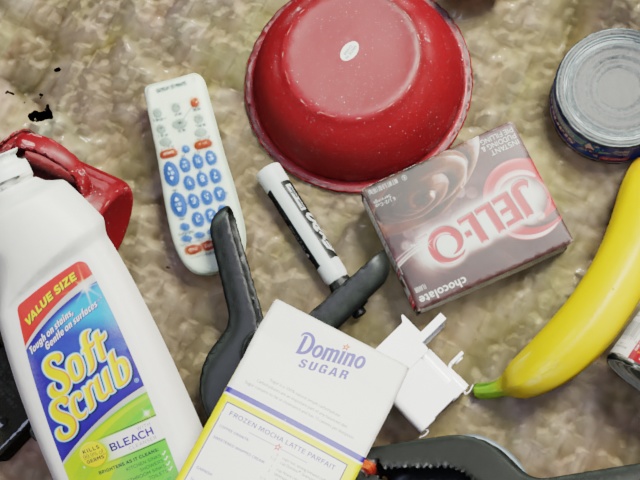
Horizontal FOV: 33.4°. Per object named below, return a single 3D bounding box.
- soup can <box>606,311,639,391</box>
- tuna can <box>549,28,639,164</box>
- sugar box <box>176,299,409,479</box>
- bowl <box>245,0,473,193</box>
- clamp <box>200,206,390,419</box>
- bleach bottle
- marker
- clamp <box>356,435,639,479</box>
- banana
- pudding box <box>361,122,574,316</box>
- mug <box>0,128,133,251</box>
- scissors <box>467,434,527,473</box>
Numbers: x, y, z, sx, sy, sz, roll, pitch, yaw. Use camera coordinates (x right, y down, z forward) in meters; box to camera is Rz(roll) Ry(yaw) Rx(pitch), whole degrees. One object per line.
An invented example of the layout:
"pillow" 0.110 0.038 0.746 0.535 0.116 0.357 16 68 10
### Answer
"soup can" 0.232 0.051 0.656 0.068 0.068 0.102 35 85 13
"tuna can" 0.197 -0.096 0.710 0.086 0.033 0.086 -2 78 7
"sugar box" -0.027 0.132 0.618 0.093 0.048 0.176 27 66 6
"bowl" 0.023 -0.117 0.726 0.162 0.055 0.162 -2 77 7
"clamp" -0.022 0.069 0.691 0.120 0.039 0.171 7 91 15
"bleach bottle" -0.150 0.067 0.653 0.102 0.068 0.251 -23 100 3
"marker" -0.005 0.001 0.722 0.020 0.020 0.121 -32 76 -1
"clamp" 0.102 0.175 0.614 0.210 0.036 0.164 10 54 28
"banana" 0.172 0.028 0.672 0.197 0.037 0.070 -52 40 -7
"pudding box" 0.096 -0.013 0.702 0.113 0.039 0.090 -25 76 1
"mug" -0.176 -0.024 0.704 0.081 0.117 0.093 24 49 6
"scissors" 0.130 0.216 0.661 0.096 0.016 0.202 -34 76 1
